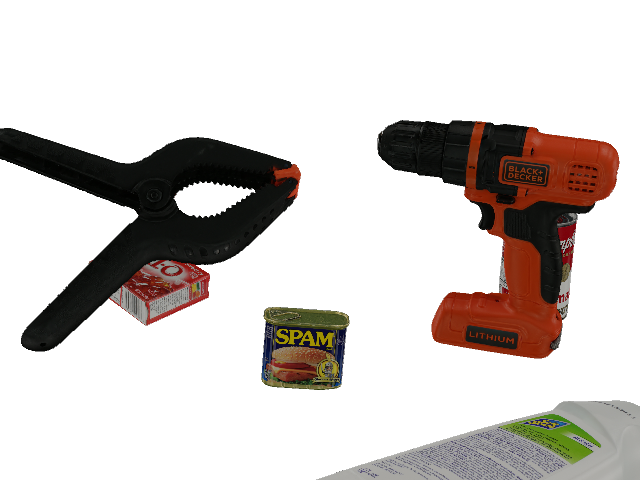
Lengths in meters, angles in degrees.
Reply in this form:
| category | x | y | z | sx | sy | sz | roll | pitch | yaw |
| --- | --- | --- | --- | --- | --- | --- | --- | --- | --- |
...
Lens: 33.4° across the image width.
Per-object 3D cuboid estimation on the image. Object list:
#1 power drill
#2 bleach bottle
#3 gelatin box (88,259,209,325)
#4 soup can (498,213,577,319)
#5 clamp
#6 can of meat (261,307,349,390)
| category | x | y | z | sx | sy | sz | roll | pitch | yaw |
| --- | --- | --- | --- | --- | --- | --- | --- | --- | --- |
| power drill | 0.132 | -0.004 | 0.850 | 0.184 | 0.188 | 0.057 | 9 | 29 | 15 |
| bleach bottle | 0.118 | 0.140 | 0.591 | 0.250 | 0.068 | 0.103 | -11 | 22 | -33 |
| gelatin box | -0.157 | 0.035 | 0.978 | 0.073 | 0.030 | 0.089 | -24 | 40 | -39 |
| soup can | 0.209 | 0.022 | 1.032 | 0.068 | 0.102 | 0.068 | 1 | 18 | -1 |
| clamp | -0.114 | -0.012 | 0.713 | 0.209 | 0.164 | 0.036 | -6 | -26 | -10 |
| can of meat | -0.020 | 0.129 | 1.273 | 0.102 | 0.084 | 0.057 | 4 | 13 | -2 |
